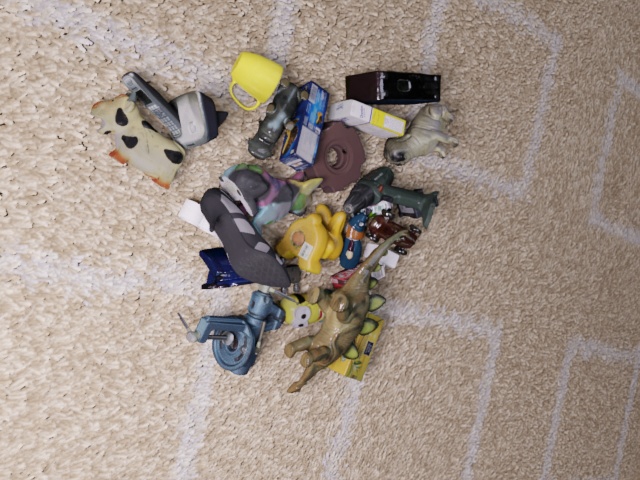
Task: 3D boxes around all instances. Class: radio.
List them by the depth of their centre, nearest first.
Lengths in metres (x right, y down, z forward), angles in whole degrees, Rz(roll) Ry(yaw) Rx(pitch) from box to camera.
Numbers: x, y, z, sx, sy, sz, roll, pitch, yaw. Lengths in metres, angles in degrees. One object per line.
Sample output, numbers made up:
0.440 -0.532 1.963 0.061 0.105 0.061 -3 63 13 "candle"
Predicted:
0.189 -0.380 1.353 0.229 0.131 0.073 -10 103 -32 "radio"

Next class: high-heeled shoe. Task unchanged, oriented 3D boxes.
-0.153 -0.005 1.127 0.086 0.145 0.248 -36 120 20 "high-heeled shoe"

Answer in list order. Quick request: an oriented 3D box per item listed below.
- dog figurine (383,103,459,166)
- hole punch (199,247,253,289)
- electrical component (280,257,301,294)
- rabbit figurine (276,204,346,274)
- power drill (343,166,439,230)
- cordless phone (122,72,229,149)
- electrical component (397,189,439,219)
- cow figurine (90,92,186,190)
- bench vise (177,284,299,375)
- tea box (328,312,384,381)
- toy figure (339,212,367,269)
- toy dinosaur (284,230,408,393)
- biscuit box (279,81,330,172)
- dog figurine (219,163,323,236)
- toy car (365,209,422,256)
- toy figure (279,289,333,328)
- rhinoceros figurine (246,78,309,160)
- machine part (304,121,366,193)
0.251 -0.289 1.436 0.191 0.121 0.172 -7 66 -16 "dog figurine"
-0.195 0.060 1.164 0.142 0.116 0.092 -2 89 -34 "hole punch"
-0.075 0.083 1.297 0.063 0.021 0.094 -8 99 -33 "electrical component"
-0.003 -0.004 1.291 0.173 0.122 0.162 18 92 -55 "rabbit figurine"
0.180 -0.096 1.323 0.232 0.207 0.085 -57 158 -54 "power drill"
-0.285 -0.265 1.039 0.184 0.147 0.089 43 65 -33 "cordless phone"
0.259 -0.097 1.441 0.048 0.119 0.074 -30 114 -28 "electrical component"
-0.352 -0.200 1.043 0.194 0.086 0.127 34 83 -29 "cow figurine"
-0.182 0.190 1.168 0.240 0.129 0.223 15 107 -52 "bench vise"
0.085 0.263 1.381 0.068 0.098 0.169 28 78 -34 "tea box"
0.084 -0.001 1.350 0.058 0.064 0.154 1 116 -18 "toy figure"
0.059 0.166 1.252 0.198 0.105 0.471 23 100 -51 "toy dinosaur"
-0.035 -0.261 1.231 0.059 0.063 0.202 27 64 -35 "biscuit box"
-0.100 -0.116 1.204 0.219 0.109 0.191 -36 127 -30 "dog figurine"
0.201 -0.015 1.423 0.202 0.053 0.089 25 101 -44 "toy car"
-0.018 0.163 1.311 0.180 0.089 0.082 -12 106 -40 "toy figure"
-0.100 -0.267 1.188 0.073 0.112 0.190 30 81 -21 "rhinoceros figurine"
0.033 -0.203 1.316 0.179 0.056 0.179 -5 99 -35 "machine part"
